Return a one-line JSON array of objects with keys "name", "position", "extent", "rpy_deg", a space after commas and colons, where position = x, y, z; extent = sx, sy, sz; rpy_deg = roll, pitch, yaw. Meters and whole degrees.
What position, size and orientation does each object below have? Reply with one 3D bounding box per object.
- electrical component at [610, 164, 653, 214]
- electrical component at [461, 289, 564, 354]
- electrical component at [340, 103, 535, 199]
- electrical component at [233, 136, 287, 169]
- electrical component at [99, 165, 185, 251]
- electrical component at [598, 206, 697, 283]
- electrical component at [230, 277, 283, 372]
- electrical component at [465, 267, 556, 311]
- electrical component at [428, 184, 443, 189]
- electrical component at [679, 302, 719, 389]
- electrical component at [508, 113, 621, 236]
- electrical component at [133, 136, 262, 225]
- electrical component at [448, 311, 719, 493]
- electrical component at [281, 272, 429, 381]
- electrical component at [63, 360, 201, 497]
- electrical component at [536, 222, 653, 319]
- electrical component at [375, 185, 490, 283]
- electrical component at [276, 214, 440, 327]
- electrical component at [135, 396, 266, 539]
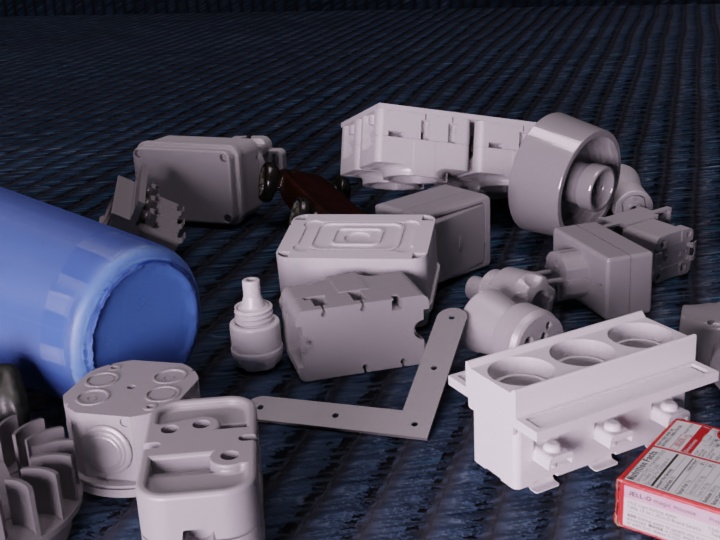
[{"name": "electrical component", "position": [0.244, -0.066, 0.988], "extent": [0.044, 0.044, 0.065], "rpy_deg": [-3, 24, -1]}, {"name": "electrical component", "position": [0.099, 0.041, 0.703], "extent": [0.045, 0.045, 0.055], "rpy_deg": [-16, 24, -32]}, {"name": "electrical component", "position": [0.085, -0.107, 1.009], "extent": [0.186, 0.060, 0.105], "rpy_deg": [4, -3, -19]}, {"name": "electrical component", "position": [-0.123, -0.111, 1.141], "extent": [0.078, 0.058, 0.057], "rpy_deg": [1, 18, 10]}, {"name": "electrical component", "position": [-0.188, -0.034, 0.915], "extent": [0.063, 0.078, 0.121], "rpy_deg": [23, 14, -17]}, {"name": "electrical component", "position": [0.228, -0.019, 0.857], "extent": [0.081, 0.042, 0.064], "rpy_deg": [-17, 27, -31]}, {"name": "electrical component", "position": [-0.070, 0.035, 0.719], "extent": [0.035, 0.061, 0.035], "rpy_deg": [-3, 20, 1]}, {"name": "electrical component", "position": [0.104, 0.019, 0.766], "extent": [0.043, 0.043, 0.062], "rpy_deg": [-21, 25, -40]}, {"name": "electrical component", "position": [0.083, -0.046, 0.953], "extent": [0.044, 0.044, 0.065], "rpy_deg": [-11, 26, -21]}, {"name": "electrical component", "position": [0.233, 0.052, 0.652], "extent": [0.077, 0.043, 0.079], "rpy_deg": [4, 21, 20]}, {"name": "electrical component", "position": [0.185, -0.077, 0.935], "extent": [0.060, 0.108, 0.108], "rpy_deg": [23, 32, 38]}, {"name": "electrical component", "position": [-0.159, -0.088, 1.053], "extent": [0.113, 0.078, 0.057], "rpy_deg": [5, 18, 21]}, {"name": "electrical component", "position": [0.121, 0.071, 0.588], "extent": [0.121, 0.063, 0.079], "rpy_deg": [-13, 22, -26]}, {"name": "electrical component", "position": [-0.005, 0.035, 0.724], "extent": [0.089, 0.050, 0.055], "rpy_deg": [-7, 21, -14]}, {"name": "electrical component", "position": [-0.124, 0.087, 0.597], "extent": [0.080, 0.051, 0.080], "rpy_deg": [-3, 20, 1]}, {"name": "electrical component", "position": [0.162, 0.002, 0.798], "extent": [0.076, 0.047, 0.083], "rpy_deg": [-9, 21, -16]}, {"name": "electrical component", "position": [0.068, -0.029, 0.876], "extent": [0.096, 0.061, 0.061], "rpy_deg": [-19, 26, -37]}, {"name": "electrical component", "position": [0.000, 0.000, 0.800], "extent": [0.113, 0.057, 0.078], "rpy_deg": [1, 28, 10]}, {"name": "electrical component", "position": [-0.074, 0.109, 0.518], "extent": [0.054, 0.059, 0.095], "rpy_deg": [-4, 20, -4]}]
